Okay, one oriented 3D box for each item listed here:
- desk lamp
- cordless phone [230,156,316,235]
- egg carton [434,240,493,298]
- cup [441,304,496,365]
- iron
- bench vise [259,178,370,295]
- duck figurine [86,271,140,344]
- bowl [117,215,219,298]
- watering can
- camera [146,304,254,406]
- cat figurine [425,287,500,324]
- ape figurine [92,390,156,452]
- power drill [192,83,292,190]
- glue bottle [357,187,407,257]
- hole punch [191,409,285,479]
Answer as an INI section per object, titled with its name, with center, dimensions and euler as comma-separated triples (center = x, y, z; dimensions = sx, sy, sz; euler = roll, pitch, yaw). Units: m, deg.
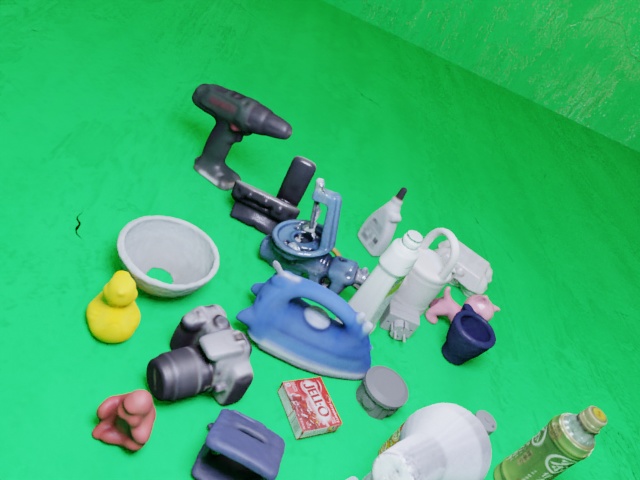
[desk lamp]
center = 0.100, 0.318, 0.744
dimensions = 0.204, 0.213, 0.117
euler = -10, 51, -43
[cordless phone]
center = -0.094, -0.111, 1.158
dimensions = 0.148, 0.185, 0.094
euler = 24, 36, -9
[egg carton]
center = 0.330, 0.066, 1.344
dimensions = 0.150, 0.069, 0.107
euler = 37, 36, 10
[cup]
center = 0.281, 0.191, 1.133
dimensions = 0.092, 0.095, 0.117
euler = 19, 37, -16
[iron]
center = 0.000, 0.135, 0.961
dimensions = 0.258, 0.141, 0.118
euler = 27, 35, -5
[bench vise]
center = 0.011, -0.003, 1.070
dimensions = 0.208, 0.219, 0.121
euler = 21, 36, -12
[duck figurine]
center = -0.299, 0.093, 0.847
dimensions = 0.078, 0.086, 0.104
euler = 13, 38, -22
[bowl]
center = -0.257, 0.039, 0.952
dimensions = 0.168, 0.074, 0.167
euler = 19, 36, -15
[watering can]
center = 0.210, 0.061, 1.156
dimensions = 0.173, 0.194, 0.100
euler = -17, 56, -46
[camera]
center = -0.179, 0.167, 0.828
dimensions = 0.137, 0.100, 0.143
euler = -8, 50, -41
[cat figurine]
center = 0.302, 0.142, 1.188
dimensions = 0.128, 0.117, 0.067
euler = 31, 35, 1
[ape figurine]
center = -0.239, 0.221, 0.726
dimensions = 0.076, 0.092, 0.077
euler = -14, 54, -45
[power drill]
center = -0.181, -0.214, 1.202
dimensions = 0.229, 0.208, 0.076
euler = 36, 36, 9
[glue bottle]
center = 0.146, -0.047, 1.261
dimensions = 0.037, 0.173, 0.078
euler = -3, 47, -38
[hole punch]
center = -0.103, 0.275, 0.759
dimensions = 0.108, 0.091, 0.101
euler = 29, 35, -2
